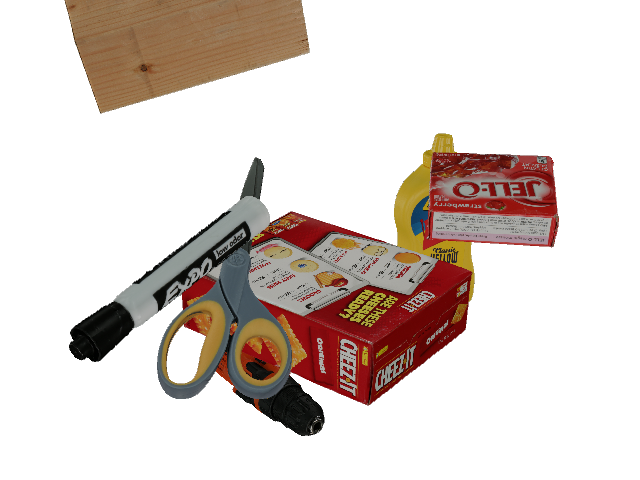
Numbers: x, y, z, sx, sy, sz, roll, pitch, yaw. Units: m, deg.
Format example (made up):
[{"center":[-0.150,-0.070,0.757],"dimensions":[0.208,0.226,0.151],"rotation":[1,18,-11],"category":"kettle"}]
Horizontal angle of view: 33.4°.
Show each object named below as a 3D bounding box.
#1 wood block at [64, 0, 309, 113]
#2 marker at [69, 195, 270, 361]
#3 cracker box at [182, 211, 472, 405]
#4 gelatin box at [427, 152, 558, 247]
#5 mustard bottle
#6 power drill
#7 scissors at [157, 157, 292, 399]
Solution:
[{"center":[-0.125,-0.206,1.001],"dimensions":[0.206,0.090,0.091],"rotation":[-17,-43,-6],"category":"wood block"},{"center":[-0.069,0.017,0.496],"dimensions":[0.020,0.020,0.120],"rotation":[0,31,46],"category":"marker"},{"center":[0.005,0.055,0.976],"dimensions":[0.214,0.072,0.163],"rotation":[19,32,33],"category":"cracker box"},{"center":[0.122,-0.031,0.757],"dimensions":[0.089,0.030,0.073],"rotation":[3,39,6],"category":"gelatin box"},{"center":[0.126,-0.021,1.158],"dimensions":[0.096,0.192,0.058],"rotation":[-4,20,-20],"category":"mustard bottle"},{"center":[-0.037,0.105,1.200],"dimensions":[0.057,0.188,0.185],"rotation":[13,12,-47],"category":"power drill"},{"center":[-0.043,0.028,0.733],"dimensions":[0.096,0.201,0.016],"rotation":[20,-34,11],"category":"scissors"}]
